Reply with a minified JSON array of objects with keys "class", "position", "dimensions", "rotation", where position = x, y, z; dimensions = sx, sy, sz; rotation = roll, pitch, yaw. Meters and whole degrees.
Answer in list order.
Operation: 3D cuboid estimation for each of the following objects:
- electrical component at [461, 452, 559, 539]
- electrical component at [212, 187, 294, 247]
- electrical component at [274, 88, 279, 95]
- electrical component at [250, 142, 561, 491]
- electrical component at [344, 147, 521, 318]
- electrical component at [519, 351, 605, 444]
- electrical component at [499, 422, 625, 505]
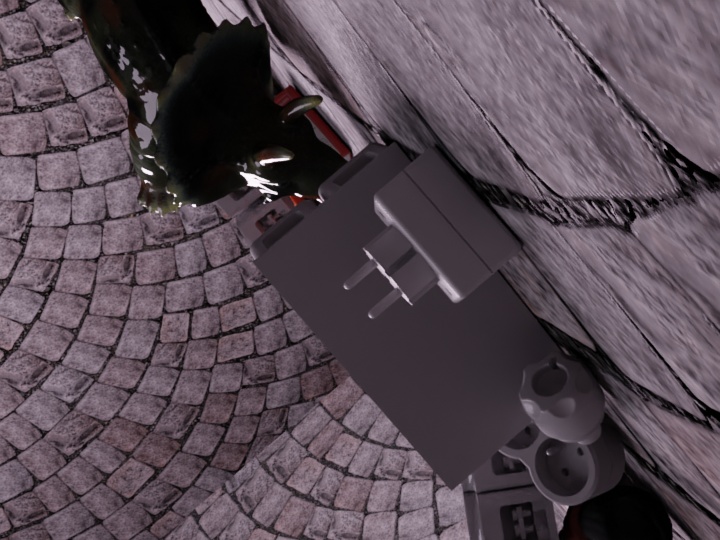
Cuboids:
[{"class":"electrical component","position":[0.105,0.139,0.820],"dimensions":[0.089,0.062,0.150],"rotation":[64,-163,-82]},{"class":"electrical component","position":[-0.096,-0.089,1.100],"dimensions":[0.105,0.060,0.186],"rotation":[50,-164,-12]},{"class":"electrical component","position":[-0.102,-0.134,0.960],"dimensions":[0.051,0.080,0.080],"rotation":[54,179,22]},{"class":"electrical component","position":[0.032,0.026,0.658],"dimensions":[0.186,0.105,0.060],"rotation":[50,178,-15]},{"class":"electrical component","position":[0.028,-0.009,0.531],"dimensions":[0.065,0.077,0.047],"rotation":[49,178,4]},{"class":"electrical component","position":[0.121,0.079,0.619],"dimensions":[0.062,0.043,0.043],"rotation":[50,178,-41]},{"class":"electrical component","position":[0.125,0.097,0.738],"dimensions":[0.074,0.052,0.138],"rotation":[-5,-138,-50]}]
